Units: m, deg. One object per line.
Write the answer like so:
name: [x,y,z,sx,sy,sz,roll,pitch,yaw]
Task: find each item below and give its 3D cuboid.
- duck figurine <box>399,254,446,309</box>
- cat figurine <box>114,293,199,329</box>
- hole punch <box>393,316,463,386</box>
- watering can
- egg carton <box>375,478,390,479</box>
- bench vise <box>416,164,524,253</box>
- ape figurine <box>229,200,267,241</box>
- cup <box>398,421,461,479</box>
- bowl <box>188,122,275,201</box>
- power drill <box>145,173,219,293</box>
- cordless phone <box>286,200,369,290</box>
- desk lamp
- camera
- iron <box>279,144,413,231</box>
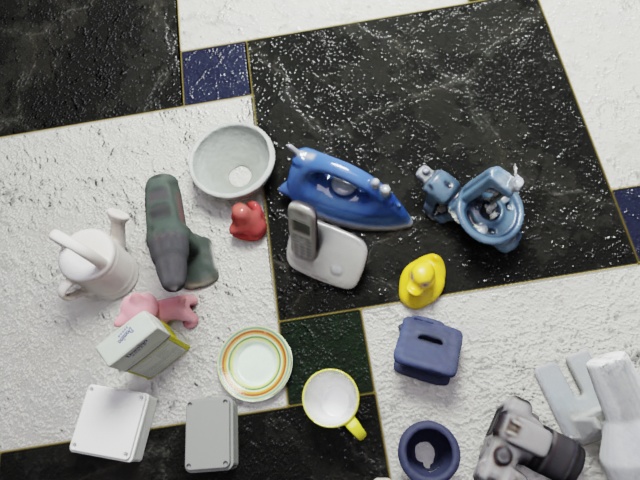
duck figurine: [0.180,0.063,0.994,0.077,0.086,0.105,32,74,16]
cat figurine: [-0.286,0.119,0.994,0.128,0.118,0.067,-13,67,0]
hole punch: [0.176,0.177,0.945,0.108,0.091,0.101,14,70,10]
watering can: [-0.398,0.024,1.001,0.100,0.194,0.173,8,69,8]
egg carton: [0.089,0.442,0.856,0.107,0.069,0.150,33,74,17]
bench vise: [0.255,-0.068,0.969,0.207,0.220,0.121,16,70,11]
ape figurine: [-0.138,-0.040,1.060,0.078,0.092,0.076,-37,69,-10]
cup: [0.161,0.342,0.877,0.091,0.095,0.118,11,69,10]
bowl: [-0.164,-0.141,1.113,0.167,0.075,0.167,-2,68,4]
power drill: [-0.240,0.010,0.985,0.075,0.208,0.229,-18,67,-2]
cordless phone: [0.009,0.004,0.979,0.147,0.185,0.094,19,71,12]
desk lamp: [0.419,0.251,0.827,0.118,0.214,0.203,-21,67,-3]
camera: [0.320,0.326,0.866,0.136,0.101,0.143,24,72,14]
iron: [0.052,-0.100,1.042,0.257,0.141,0.119,21,71,13]
